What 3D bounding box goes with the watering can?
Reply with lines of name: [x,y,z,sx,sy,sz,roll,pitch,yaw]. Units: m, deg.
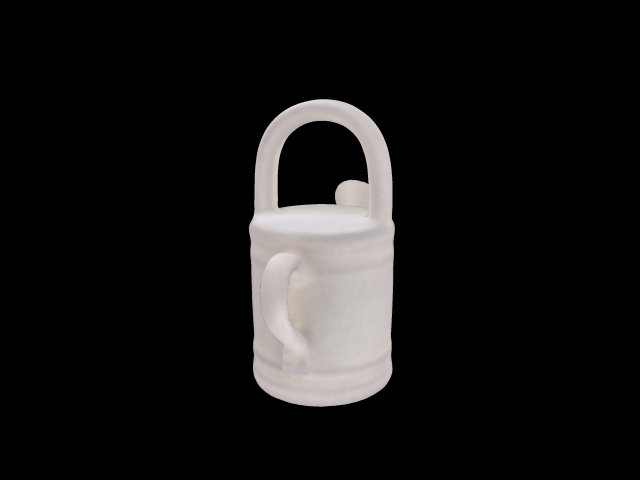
watering can: [0.001,0.001,0.401,0.101,0.194,0.173,-1,15,-2]
